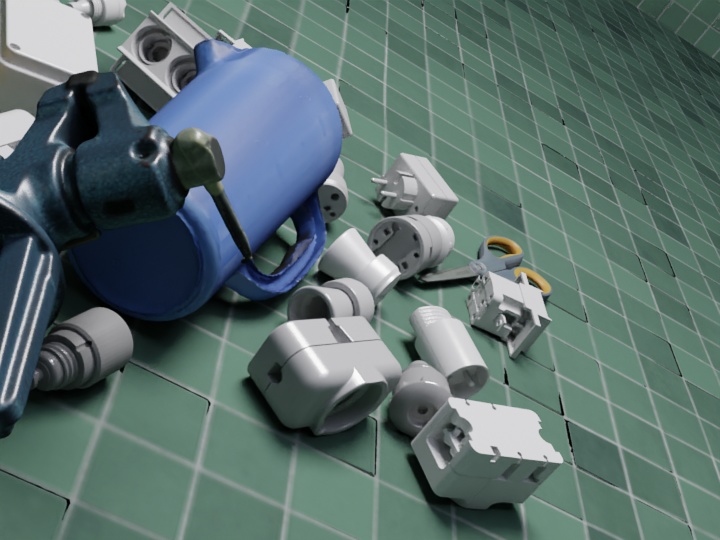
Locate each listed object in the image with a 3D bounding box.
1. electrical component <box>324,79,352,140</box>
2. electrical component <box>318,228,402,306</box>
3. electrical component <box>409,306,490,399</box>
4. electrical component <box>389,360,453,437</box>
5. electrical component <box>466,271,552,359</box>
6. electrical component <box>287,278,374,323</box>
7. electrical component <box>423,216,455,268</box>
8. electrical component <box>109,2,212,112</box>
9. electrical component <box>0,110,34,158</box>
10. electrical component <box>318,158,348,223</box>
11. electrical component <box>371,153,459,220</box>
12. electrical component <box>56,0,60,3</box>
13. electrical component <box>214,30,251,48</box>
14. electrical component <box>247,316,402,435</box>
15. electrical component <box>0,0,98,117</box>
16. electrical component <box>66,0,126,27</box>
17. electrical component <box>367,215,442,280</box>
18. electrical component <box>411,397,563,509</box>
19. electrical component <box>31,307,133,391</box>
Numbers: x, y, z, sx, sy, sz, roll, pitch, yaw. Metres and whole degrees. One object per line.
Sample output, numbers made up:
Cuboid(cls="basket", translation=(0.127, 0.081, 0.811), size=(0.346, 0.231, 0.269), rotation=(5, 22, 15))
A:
Cuboid(cls="electrical component", translation=(-0.048, -0.120, 0.985), size=(0.047, 0.083, 0.075), rotation=(-102, 170, -52))
Cuboid(cls="electrical component", translation=(0.000, 0.000, 0.876), size=(0.055, 0.045, 0.045), rotation=(42, 28, 9))
Cuboid(cls="electrical component", translation=(0.067, 0.061, 0.860), size=(0.043, 0.043, 0.081), rotation=(14, 35, -36))
Cuboid(cls="electrical component", translation=(0.045, 0.089, 0.791), size=(0.048, 0.048, 0.062), rotation=(29, 22, -13))
Cuboid(cls="electrical component", translation=(0.133, 0.035, 0.975), size=(0.064, 0.042, 0.081), rotation=(24, 30, -18))
Cuboid(cls="electrical component", translation=(-0.021, 0.031, 0.805), size=(0.045, 0.045, 0.055), rotation=(47, 29, 19))
Cuboid(cls="electrical component", translation=(0.068, -0.029, 0.998), size=(0.048, 0.048, 0.062), rotation=(42, 21, 11))
Cuboid(cls="electrical component", translation=(-0.143, -0.160, 0.931), size=(0.121, 0.078, 0.063), rotation=(42, -1, 10))
Cuboid(cls="electrical component", translation=(-0.238, -0.066, 0.697), size=(0.059, 0.053, 0.095), rotation=(39, 28, 5))
Cuboid(cls="electrical component", translation=(-0.034, -0.073, 0.950), size=(0.045, 0.045, 0.055), rotation=(24, 31, -23))
Cuboid(cls="electrical component", translation=(0.042, -0.075, 1.036), size=(0.077, 0.047, 0.065), rotation=(6, 40, -44))
Cuboid(cls="electrical component", translation=(-0.298, -0.255, 0.898), size=(0.138, 0.073, 0.052), rotation=(48, 29, 21))
Cuboid(cls="electrical component", translation=(-0.120, -0.187, 1.031), size=(0.081, 0.042, 0.064), rotation=(39, 31, 6))
Cuboid(cls="electrical component", translation=(-0.020, 0.072, 0.733), size=(0.095, 0.053, 0.059), rotation=(-1, 46, -49))
Cuboid(cls="electrical component", translation=(-0.248, -0.161, 0.829), size=(0.078, 0.057, 0.113), rotation=(18, 33, -31))
Cuboid(cls="electrical component", translation=(-0.243, -0.238, 0.978), size=(0.035, 0.035, 0.061), rotation=(43, 31, 11))
Cuboid(cls="electrical component", translation=(0.041, -0.022, 0.947), size=(0.055, 0.055, 0.047), rotation=(44, 25, 14))
Cuboid(cls="electrical component", translation=(0.087, 0.131, 0.761), size=(0.089, 0.055, 0.050), rotation=(14, 35, -37))
Cuboid(cls="electrical component", translation=(-0.165, 0.049, 0.618), size=(0.040, 0.040, 0.078), rotation=(41, 29, 9))
